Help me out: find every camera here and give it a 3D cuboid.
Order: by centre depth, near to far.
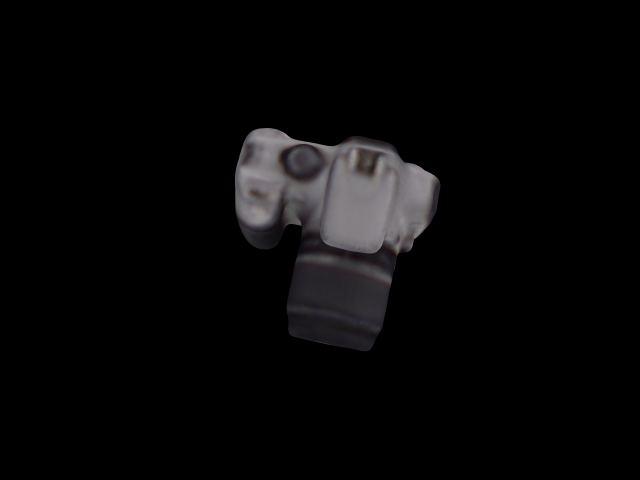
[{"bbox_3d":[0.004,0.001,0.400,0.143,0.101,0.137,11,79,3],"label":"camera"}]
